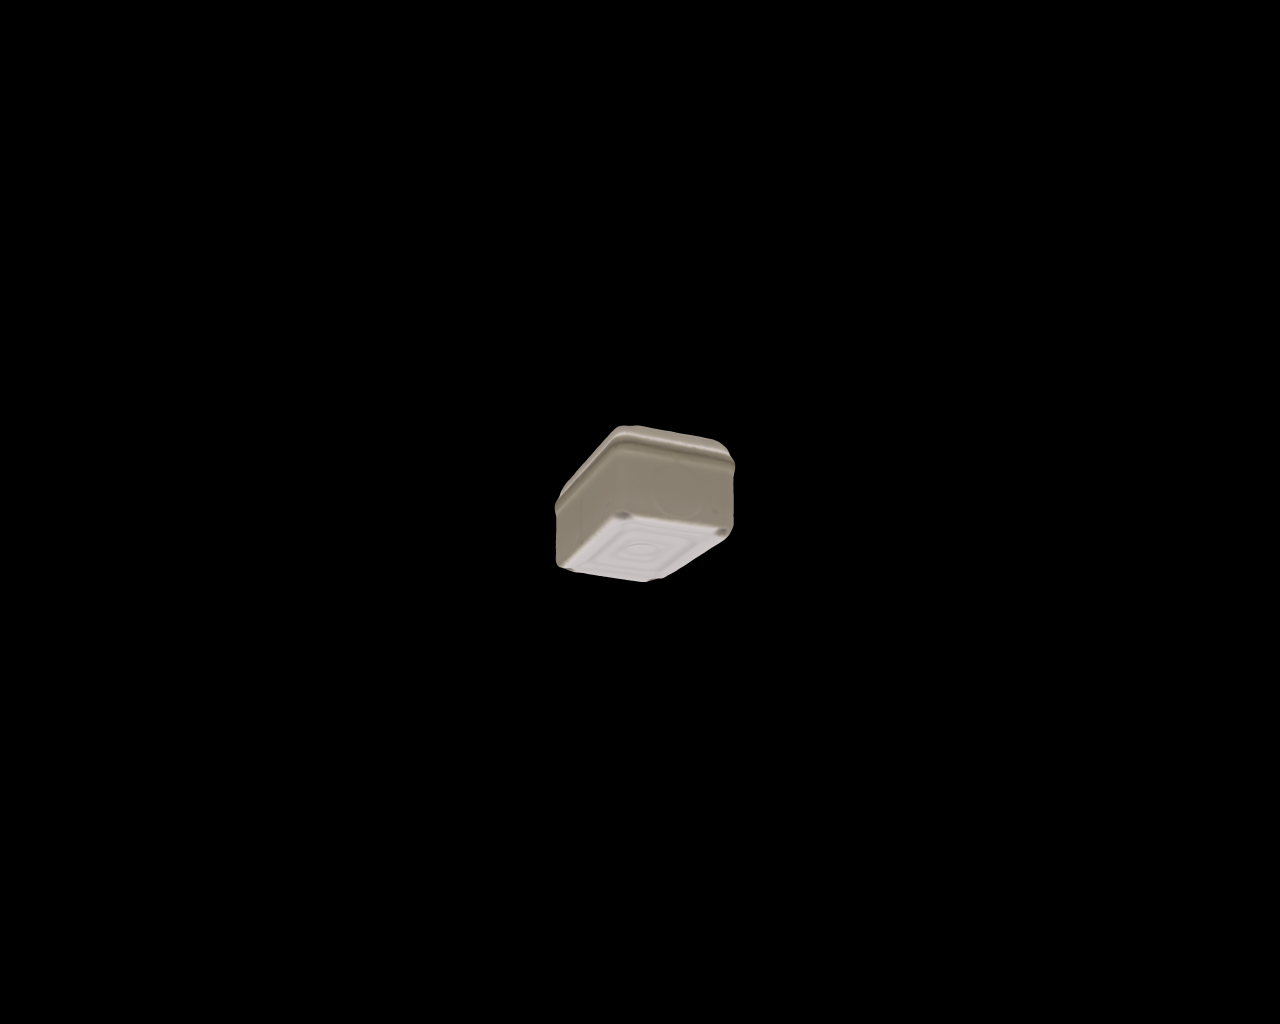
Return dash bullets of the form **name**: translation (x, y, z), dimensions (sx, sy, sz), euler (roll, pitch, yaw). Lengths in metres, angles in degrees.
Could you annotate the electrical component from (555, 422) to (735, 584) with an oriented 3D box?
- **electrical component**: translation (0.001, -0.003, 0.650), dimensions (0.078, 0.057, 0.113), euler (9, -24, -22)
